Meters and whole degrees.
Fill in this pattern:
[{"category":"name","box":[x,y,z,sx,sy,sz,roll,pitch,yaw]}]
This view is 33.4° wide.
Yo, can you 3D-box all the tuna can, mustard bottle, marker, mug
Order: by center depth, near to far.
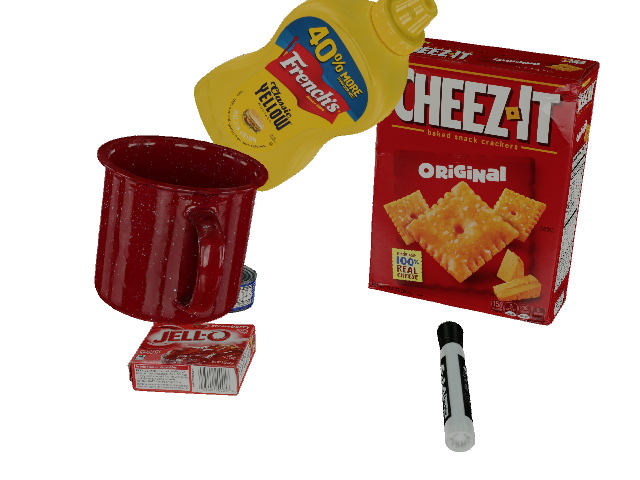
[{"category":"mug","box":[-0.075,-0.001,0.579,0.093,0.081,0.117,0,22,-26]},{"category":"marker","box":[0.091,0.094,0.721,0.020,0.020,0.121,0,32,3]},{"category":"mustard bottle","box":[0.003,-0.114,0.739,0.192,0.096,0.058,-29,3,36]},{"category":"tuna can","box":[-0.110,0.048,1.115,0.086,0.034,0.086,5,14,-2]}]

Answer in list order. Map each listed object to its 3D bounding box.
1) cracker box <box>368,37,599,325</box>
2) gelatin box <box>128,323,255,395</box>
[{"category":"cracker box","box":[0.129,-0.048,0.884,0.164,0.214,0.072,12,26,21]},{"category":"gelatin box","box":[-0.103,0.094,0.870,0.089,0.030,0.073,2,22,9]}]
